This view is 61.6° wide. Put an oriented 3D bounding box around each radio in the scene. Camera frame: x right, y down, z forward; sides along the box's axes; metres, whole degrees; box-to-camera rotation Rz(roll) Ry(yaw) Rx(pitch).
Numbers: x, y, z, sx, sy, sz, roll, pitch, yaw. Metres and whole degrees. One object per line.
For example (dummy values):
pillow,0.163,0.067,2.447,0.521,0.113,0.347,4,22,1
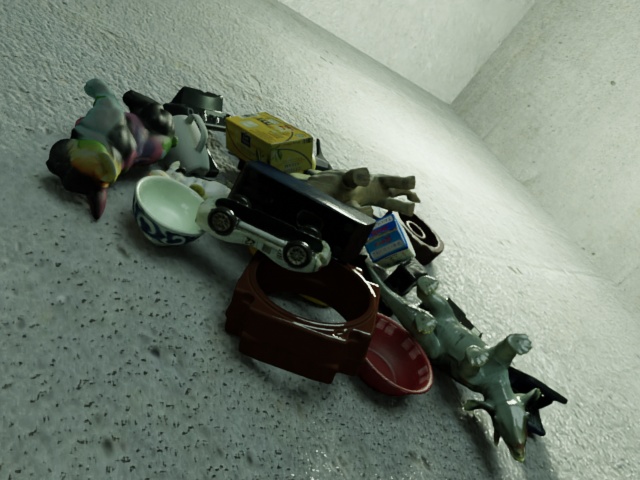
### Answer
radio,-0.028,-0.049,0.874,0.230,0.073,0.131,27,11,5

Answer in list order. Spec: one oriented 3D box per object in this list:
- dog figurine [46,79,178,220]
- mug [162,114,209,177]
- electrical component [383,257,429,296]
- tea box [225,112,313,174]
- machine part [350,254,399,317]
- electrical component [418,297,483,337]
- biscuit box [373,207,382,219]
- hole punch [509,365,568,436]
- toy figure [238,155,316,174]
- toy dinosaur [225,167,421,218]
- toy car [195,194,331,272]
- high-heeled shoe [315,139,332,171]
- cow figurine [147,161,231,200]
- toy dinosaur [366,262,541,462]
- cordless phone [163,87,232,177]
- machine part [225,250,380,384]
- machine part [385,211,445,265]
dog figurine,-0.301,-0.127,0.805,0.191,0.108,0.219,14,40,-35
mug,-0.233,-0.161,0.952,0.081,0.109,0.107,0,59,-58
electrical component,0.186,0.077,1.130,0.048,0.075,0.119,48,32,16
tea box,-0.099,-0.183,1.017,0.098,0.068,0.170,-17,36,-31
machine part,0.109,0.088,1.060,0.139,0.039,0.084,50,36,16
electrical component,0.256,0.173,1.088,0.134,0.058,0.115,47,26,16
biscuit box,0.098,-0.093,1.296,0.059,0.062,0.203,28,28,-19
hole punch,0.393,0.305,1.045,0.142,0.092,0.116,30,-1,-11
toy figure,-0.084,-0.162,1.143,0.180,0.089,0.082,5,40,-46
toy dinosaur,0.034,-0.096,1.084,0.471,0.105,0.199,1,7,-41
toy car,-0.079,-0.009,0.773,0.202,0.056,0.073,24,27,3
high-heeled shoe,-0.086,-0.189,1.242,0.249,0.086,0.145,7,69,-20
cow figurine,-0.207,-0.080,0.889,0.167,0.068,0.098,28,23,-28
toy dinosaur,0.237,0.195,0.958,0.131,0.192,0.405,-30,50,-23
cordless phone,-0.222,-0.203,1.074,0.146,0.089,0.184,-3,60,-55
machine part,-0.019,0.095,0.772,0.202,0.087,0.201,18,28,3
machine part,0.231,-0.013,1.348,0.179,0.056,0.179,31,28,-18
